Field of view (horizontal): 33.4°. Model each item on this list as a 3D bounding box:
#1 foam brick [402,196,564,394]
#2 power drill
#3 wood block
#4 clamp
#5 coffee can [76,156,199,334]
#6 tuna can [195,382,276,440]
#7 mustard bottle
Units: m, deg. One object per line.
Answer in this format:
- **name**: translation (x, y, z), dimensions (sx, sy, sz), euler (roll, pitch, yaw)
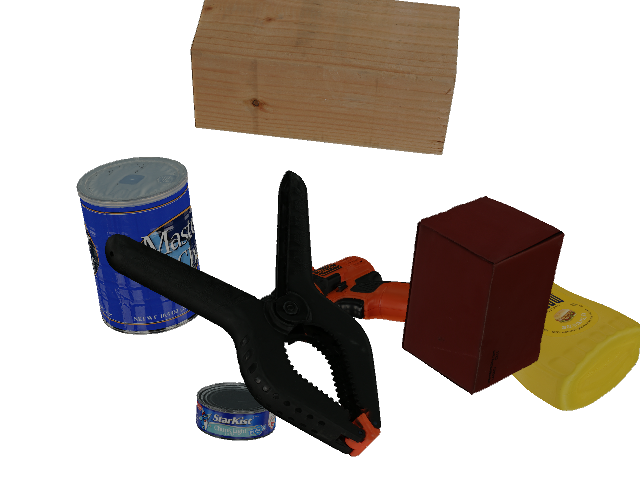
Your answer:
- **foam brick**: translation (0.079, 0.026, 0.530), dimensions (0.052, 0.078, 0.051), euler (-19, 38, -36)
- **power drill**: translation (0.046, 0.064, 0.967), dimensions (0.188, 0.057, 0.184), euler (10, 21, 34)
- **wood block**: translation (0.005, -0.141, 0.875), dimensions (0.206, 0.090, 0.091), euler (7, -39, 2)
- **clamp**: translation (-0.037, 0.053, 0.709), dimensions (0.164, 0.210, 0.036), euler (-16, -25, -32)
- **coffee can**: translation (-0.169, 0.004, 1.019), dimensions (0.103, 0.140, 0.103), euler (-4, 27, 2)
- **tuna can**: translation (-0.088, 0.180, 1.125), dimensions (0.086, 0.034, 0.086), euler (4, 12, -1)
- **mustard bottle**: translation (0.145, 0.055, 0.831), dimensions (0.096, 0.058, 0.192), euler (-27, 40, -31)
